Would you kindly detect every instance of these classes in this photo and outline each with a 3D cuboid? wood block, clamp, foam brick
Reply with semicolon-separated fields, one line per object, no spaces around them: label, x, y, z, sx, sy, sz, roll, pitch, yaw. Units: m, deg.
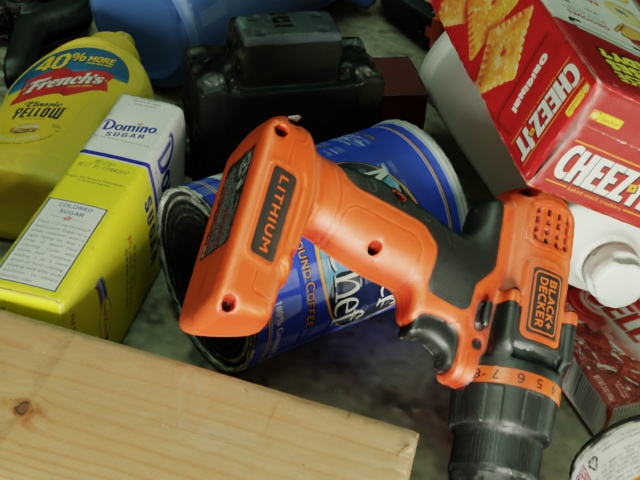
wood block;-0.072;0.110;0.452;0.206;0.090;0.090;15;41;10
clamp;-0.220;-0.160;0.799;0.120;0.039;0.171;28;44;23
clamp;0.109;-0.228;0.926;0.164;0.036;0.210;-2;38;-3
foam brick;0.029;-0.092;0.739;0.078;0.053;0.051;-3;40;-12

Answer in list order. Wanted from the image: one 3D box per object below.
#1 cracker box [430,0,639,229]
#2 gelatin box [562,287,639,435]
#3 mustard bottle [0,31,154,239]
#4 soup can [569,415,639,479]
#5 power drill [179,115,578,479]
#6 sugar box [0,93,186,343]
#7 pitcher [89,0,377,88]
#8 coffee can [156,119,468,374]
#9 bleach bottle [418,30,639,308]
cracker box;0.167;-0.087;0.609;0.164;0.072;0.214;18;33;-22
gelatin box;0.164;0.061;0.589;0.073;0.030;0.089;-9;42;-18
mustard bottle;-0.160;-0.080;0.688;0.096;0.058;0.191;1;40;16
soup can;0.158;0.135;0.468;0.068;0.068;0.102;-3;40;-12
power drill;0.033;0.037;0.499;0.187;0.057;0.184;23;64;-21
sugar box;-0.117;0.006;0.569;0.048;0.093;0.176;14;40;8
pitcher;-0.065;-0.223;0.822;0.149;0.145;0.242;27;47;25
coffee can;-0.004;0.001;0.583;0.140;0.103;0.103;-20;46;-28
bleach bottle;0.133;-0.047;0.651;0.102;0.068;0.251;23;27;-21
